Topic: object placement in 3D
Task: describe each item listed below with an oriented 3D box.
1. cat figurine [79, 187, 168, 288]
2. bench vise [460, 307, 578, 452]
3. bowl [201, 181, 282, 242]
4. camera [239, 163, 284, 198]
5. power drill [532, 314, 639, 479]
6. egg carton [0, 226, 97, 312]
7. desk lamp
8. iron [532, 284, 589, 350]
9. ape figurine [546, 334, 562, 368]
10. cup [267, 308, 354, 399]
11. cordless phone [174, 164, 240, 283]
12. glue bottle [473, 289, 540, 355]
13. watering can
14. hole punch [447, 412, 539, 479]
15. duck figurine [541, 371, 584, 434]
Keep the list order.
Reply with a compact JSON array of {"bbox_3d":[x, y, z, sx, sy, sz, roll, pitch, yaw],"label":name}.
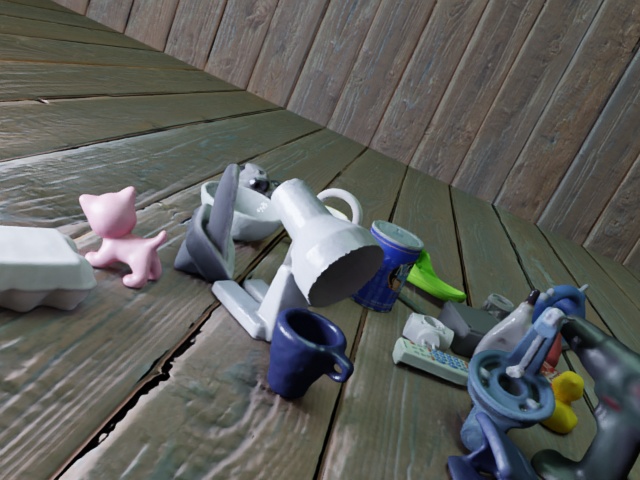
[{"bbox_3d":[-0.269,-0.013,0.789,0.127,0.118,0.067,26,18,4],"label":"cat figurine"},{"bbox_3d":[0.271,0.170,0.799,0.121,0.220,0.207,26,18,4],"label":"bench vise"},{"bbox_3d":[-0.153,-0.044,1.086,0.167,0.075,0.167,22,19,-7],"label":"bowl"},{"bbox_3d":[-0.143,-0.117,1.259,0.144,0.101,0.136,13,21,-31],"label":"camera"},{"bbox_3d":[0.374,0.240,0.752,0.228,0.208,0.076,36,22,31],"label":"power drill"},{"bbox_3d":[-0.340,0.033,0.651,0.151,0.069,0.107,3,28,-48],"label":"egg carton"},{"bbox_3d":[-0.033,0.037,0.795,0.118,0.213,0.202,2,29,-49],"label":"desk lamp"},{"bbox_3d":[0.505,0.155,1.254,0.259,0.141,0.118,5,26,-45],"label":"iron"},{"bbox_3d":[0.442,0.205,1.118,0.078,0.092,0.076,23,18,-4],"label":"ape figurine"},{"bbox_3d":[-0.015,0.151,0.691,0.117,0.095,0.092,36,22,32],"label":"cup"},{"bbox_3d":[-0.152,-0.039,0.900,0.094,0.185,0.147,19,19,-15],"label":"cordless phone"},{"bbox_3d":[0.328,0.158,0.976,0.078,0.173,0.037,27,19,9],"label":"glue bottle"},{"bbox_3d":[0.007,0.002,0.970,0.101,0.194,0.173,23,18,-3],"label":"watering can"},{"bbox_3d":[0.216,0.268,0.666,0.101,0.091,0.108,21,19,-11],"label":"hole punch"},{"bbox_3d":[0.393,0.255,0.929,0.077,0.086,0.105,30,19,16],"label":"duck figurine"}]
